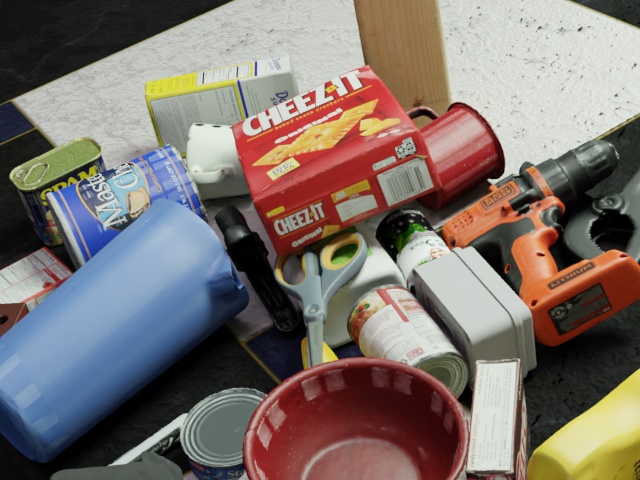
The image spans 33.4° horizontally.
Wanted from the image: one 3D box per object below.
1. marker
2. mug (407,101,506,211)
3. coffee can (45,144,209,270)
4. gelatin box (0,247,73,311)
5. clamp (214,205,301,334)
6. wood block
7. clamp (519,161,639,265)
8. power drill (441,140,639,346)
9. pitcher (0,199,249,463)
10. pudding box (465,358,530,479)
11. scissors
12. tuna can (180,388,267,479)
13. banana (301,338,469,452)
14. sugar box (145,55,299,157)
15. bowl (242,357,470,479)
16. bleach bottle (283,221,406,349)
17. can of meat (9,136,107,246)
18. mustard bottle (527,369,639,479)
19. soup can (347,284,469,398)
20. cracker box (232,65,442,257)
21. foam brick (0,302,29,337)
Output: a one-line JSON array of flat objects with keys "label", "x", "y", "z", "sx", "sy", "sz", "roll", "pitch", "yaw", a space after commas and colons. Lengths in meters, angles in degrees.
[{"label": "marker", "x": -0.136, "y": 0.173, "z": 0.912, "sx": 0.121, "sy": 0.020, "sz": 0.020, "roll": -33, "pitch": 42, "yaw": -24}, {"label": "mug", "x": 0.124, "y": -0.092, "z": 1.106, "sx": 0.081, "sy": 0.093, "sz": 0.117, "roll": -32, "pitch": 68, "yaw": -16}, {"label": "coffee can", "x": -0.201, "y": -0.027, "z": 1.116, "sx": 0.140, "sy": 0.103, "sz": 0.103, "roll": -25, "pitch": 39, "yaw": -15}, {"label": "gelatin box", "x": -0.302, "y": 0.051, "z": 1.105, "sx": 0.089, "sy": 0.030, "sz": 0.073, "roll": -30, "pitch": 40, "yaw": -27}, {"label": "clamp", "x": -0.073, "y": 0.006, "z": 1.030, "sx": 0.039, "sy": 0.120, "sz": 0.172, "roll": -27, "pitch": 35, "yaw": -8}, {"label": "wood block", "x": 0.091, "y": -0.215, "z": 1.182, "sx": 0.091, "sy": 0.206, "sz": 0.090, "roll": -9, "pitch": 38, "yaw": 5}, {"label": "clamp", "x": 0.287, "y": -0.029, "z": 1.023, "sx": 0.165, "sy": 0.036, "sz": 0.210, "roll": -16, "pitch": 38, "yaw": 11}, {"label": "power drill", "x": 0.217, "y": -0.002, "z": 0.965, "sx": 0.184, "sy": 0.057, "sz": 0.188, "roll": -32, "pitch": 34, "yaw": 7}, {"label": "pitcher", "x": -0.197, "y": 0.081, "z": 0.967, "sx": 0.145, "sy": 0.149, "sz": 0.242, "roll": 43, "pitch": 63, "yaw": 11}, {"label": "pudding box", "x": 0.134, "y": 0.158, "z": 0.792, "sx": 0.039, "sy": 0.090, "sz": 0.113, "roll": -3, "pitch": 38, "yaw": 13}, {"label": "scissors", "x": 0.012, "y": 0.051, "z": 0.907, "sx": 0.096, "sy": 0.016, "sz": 0.202, "roll": -26, "pitch": 34, "yaw": -1}, {"label": "tuna can", "x": -0.071, "y": 0.166, "z": 0.889, "sx": 0.086, "sy": 0.034, "sz": 0.086, "roll": -8, "pitch": 37, "yaw": 6}, {"label": "banana", "x": 0.043, "y": 0.141, "z": 0.867, "sx": 0.198, "sy": 0.037, "sz": 0.069, "roll": 23, "pitch": 93, "yaw": 47}, {"label": "sugar box", "x": -0.111, "y": -0.156, "z": 1.260, "sx": 0.176, "sy": 0.093, "sz": 0.048, "roll": -11, "pitch": 38, "yaw": 2}, {"label": "bowl", "x": 0.028, "y": 0.160, "z": 0.771, "sx": 0.162, "sy": 0.055, "sz": 0.162, "roll": -5, "pitch": 37, "yaw": 4}, {"label": "bleach bottle", "x": -0.007, "y": 0.001, "z": 1.058, "sx": 0.102, "sy": 0.068, "sz": 0.251, "roll": -24, "pitch": 36, "yaw": -9}, {"label": "can of meat", "x": -0.281, "y": -0.053, "z": 1.187, "sx": 0.102, "sy": 0.084, "sz": 0.058, "roll": -30, "pitch": 41, "yaw": -21}, {"label": "mustard bottle", "x": 0.238, "y": 0.138, "z": 0.782, "sx": 0.191, "sy": 0.096, "sz": 0.058, "roll": -32, "pitch": 41, "yaw": -23}, {"label": "soup can", "x": 0.074, "y": 0.093, "z": 0.911, "sx": 0.068, "sy": 0.068, "sz": 0.102, "roll": -22, "pitch": 39, "yaw": -12}, {"label": "cracker box", "x": 0.007, "y": -0.085, "z": 1.036, "sx": 0.164, "sy": 0.072, "sz": 0.214, "roll": -24, "pitch": 27, "yaw": 1}, {"label": "foam brick", "x": -0.320, "y": 0.097, "z": 1.035, "sx": 0.078, "sy": 0.051, "sz": 0.053, "roll": -4, "pitch": 38, "yaw": 12}]
